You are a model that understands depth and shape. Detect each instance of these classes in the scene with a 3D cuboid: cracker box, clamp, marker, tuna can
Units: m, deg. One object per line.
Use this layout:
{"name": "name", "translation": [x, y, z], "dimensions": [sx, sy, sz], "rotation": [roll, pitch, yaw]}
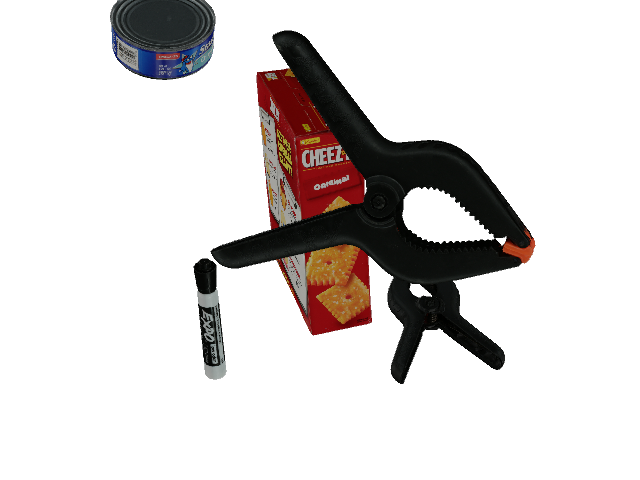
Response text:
{"name": "cracker box", "translation": [-0.005, -0.042, 1.042], "dimensions": [0.072, 0.214, 0.164], "rotation": [-10, 32, -12]}
{"name": "clamp", "translation": [0.128, 0.082, 1.147], "dimensions": [0.120, 0.171, 0.039], "rotation": [3, -44, -8]}
{"name": "marker", "translation": [-0.093, 0.066, 0.902], "dimensions": [0.020, 0.121, 0.020], "rotation": [-1, 35, 1]}
{"name": "tuna can", "translation": [-0.130, -0.172, 0.885], "dimensions": [0.086, 0.086, 0.034], "rotation": [0, -42, -8]}
{"name": "clamp", "translation": [0.038, -0.038, 0.689], "dimensions": [0.210, 0.165, 0.036], "rotation": [14, 17, 12]}
